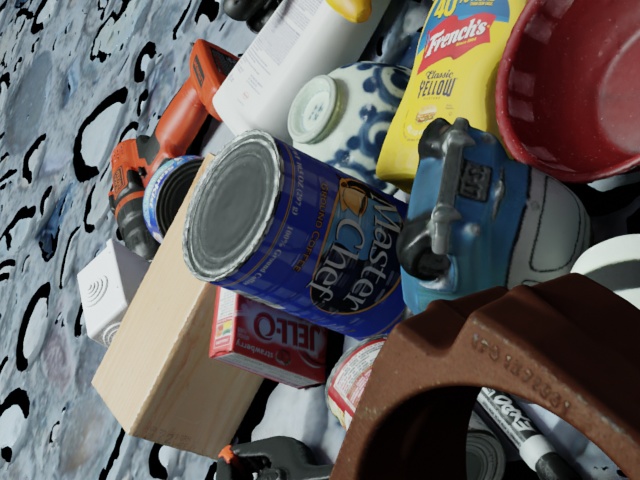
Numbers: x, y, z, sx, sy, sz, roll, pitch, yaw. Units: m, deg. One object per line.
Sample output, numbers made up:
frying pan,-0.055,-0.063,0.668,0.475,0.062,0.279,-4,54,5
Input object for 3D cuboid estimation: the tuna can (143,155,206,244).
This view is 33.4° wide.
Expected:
tuna can,-0.106,-0.029,0.906,0.034,0.086,0.086,18,85,57

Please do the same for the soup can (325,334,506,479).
soup can,0.054,0.110,0.627,0.068,0.068,0.102,-58,36,12

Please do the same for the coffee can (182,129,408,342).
coffee can,-0.005,0.001,0.705,0.103,0.140,0.103,-31,48,40

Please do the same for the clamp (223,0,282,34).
clamp,-0.007,-0.257,0.904,0.210,0.036,0.164,-49,3,14

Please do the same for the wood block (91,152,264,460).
wood block,-0.080,0.051,0.822,0.091,0.090,0.206,34,98,55

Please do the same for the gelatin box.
gelatin box,-0.033,0.058,0.754,0.030,0.089,0.073,-21,55,43

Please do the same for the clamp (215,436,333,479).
clamp,-0.031,0.178,0.697,0.120,0.039,0.172,-41,19,-26

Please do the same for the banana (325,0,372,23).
banana,0.018,-0.247,0.815,0.070,0.037,0.198,-11,63,42

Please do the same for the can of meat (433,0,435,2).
can of meat,0.092,-0.220,0.772,0.084,0.057,0.102,-58,26,17

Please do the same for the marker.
marker,0.110,0.104,0.599,0.020,0.020,0.121,-56,36,14

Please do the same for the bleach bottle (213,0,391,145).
bleach bottle,0.013,-0.186,0.861,0.251,0.068,0.103,-54,38,14

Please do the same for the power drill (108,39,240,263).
power drill,-0.132,-0.080,0.994,0.188,0.057,0.184,-49,38,23

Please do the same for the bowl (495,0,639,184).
bowl,0.177,-0.098,0.596,0.162,0.055,0.162,-30,48,40

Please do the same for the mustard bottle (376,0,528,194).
mustard bottle,0.103,-0.122,0.706,0.096,0.058,0.191,7,76,55
